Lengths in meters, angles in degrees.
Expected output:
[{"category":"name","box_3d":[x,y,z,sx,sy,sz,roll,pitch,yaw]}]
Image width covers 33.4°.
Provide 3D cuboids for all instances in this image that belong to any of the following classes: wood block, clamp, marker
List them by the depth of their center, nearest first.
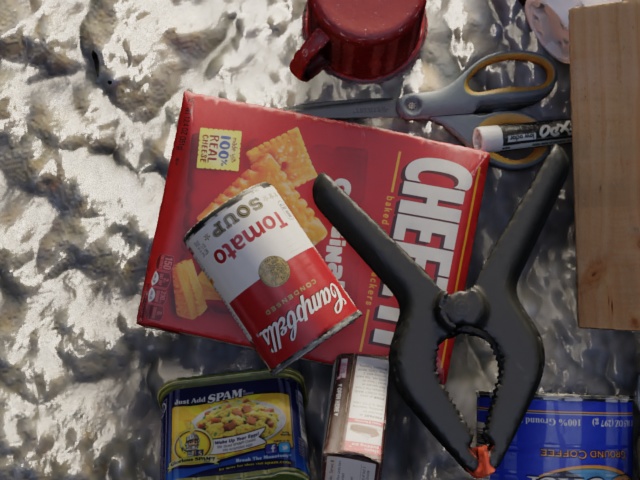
[{"category":"clamp","box_3d":[0.076,0.041,0.665,0.164,0.036,0.210,-1,75,5]},{"category":"wood block","box_3d":[0.222,-0.049,0.692,0.090,0.090,0.206,0,94,36]},{"category":"marker","box_3d":[0.167,-0.076,0.751,0.121,0.020,0.020,-7,83,-13]}]

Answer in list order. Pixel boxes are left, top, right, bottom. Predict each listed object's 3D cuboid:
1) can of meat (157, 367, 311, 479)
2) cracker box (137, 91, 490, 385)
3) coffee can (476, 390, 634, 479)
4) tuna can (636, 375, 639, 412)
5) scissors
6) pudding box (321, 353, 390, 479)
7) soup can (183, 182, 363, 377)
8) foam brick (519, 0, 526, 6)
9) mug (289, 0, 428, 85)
[{"category":"can of meat","box_3d":[-0.056,0.137,0.706,0.102,0.057,0.084,-7,44,0]},{"category":"cracker box","box_3d":[-0.005,0.001,0.734,0.213,0.072,0.164,11,84,2]},{"category":"coffee can","box_3d":[0.152,0.170,0.694,0.103,0.103,0.140,2,83,1]},{"category":"tuna can","box_3d":[0.250,0.101,0.684,0.086,0.033,0.086,-17,56,26]},{"category":"scissors","box_3d":[0.079,-0.080,0.770,0.201,0.016,0.096,-17,83,-1]},{"category":"pudding box","box_3d":[0.022,0.142,0.682,0.039,0.113,0.090,4,38,4]},{"category":"soup can","box_3d":[-0.030,0.024,0.661,0.068,0.068,0.102,-34,85,-3]},{"category":"foam brick","box_3d":[0.158,-0.212,0.754,0.053,0.078,0.051,-29,82,-3]},{"category":"mug","box_3d":[0.023,-0.157,0.748,0.117,0.081,0.093,-41,84,-4]}]
